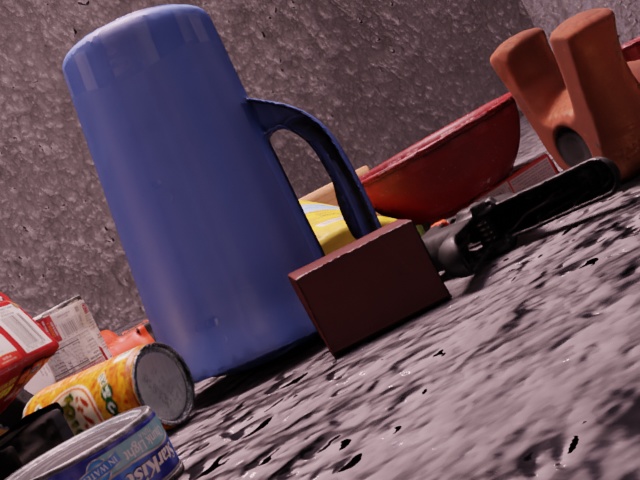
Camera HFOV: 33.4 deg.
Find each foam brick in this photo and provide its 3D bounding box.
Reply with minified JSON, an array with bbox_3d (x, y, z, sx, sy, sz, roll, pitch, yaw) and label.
[{"bbox_3d":[0.028,0.027,0.625,0.078,0.051,0.053,-26,3,-3],"label":"foam brick"}]

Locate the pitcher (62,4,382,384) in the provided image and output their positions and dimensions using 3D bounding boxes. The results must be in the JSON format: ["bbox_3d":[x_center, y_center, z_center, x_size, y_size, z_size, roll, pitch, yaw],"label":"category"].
[{"bbox_3d":[-0.072,-0.034,0.721,0.149,0.243,0.145,-21,-3,-34],"label":"pitcher"}]

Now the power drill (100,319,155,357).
[{"bbox_3d":[-0.198,0.114,1.117,0.184,0.057,0.188,-29,3,-39],"label":"power drill"}]

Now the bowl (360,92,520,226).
[{"bbox_3d":[0.100,-0.057,0.850,0.162,0.055,0.162,-30,4,2],"label":"bowl"}]

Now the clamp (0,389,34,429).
[{"bbox_3d":[-0.266,0.139,0.704,0.209,0.165,0.036,11,14,-15],"label":"clamp"}]

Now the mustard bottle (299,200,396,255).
[{"bbox_3d":[-0.006,0.002,0.866,0.096,0.058,0.192,-17,14,-21],"label":"mustard bottle"}]

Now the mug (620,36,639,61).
[{"bbox_3d":[0.264,-0.122,0.859,0.093,0.081,0.117,-27,3,5],"label":"mug"}]

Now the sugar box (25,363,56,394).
[{"bbox_3d":[-0.313,0.151,0.885,0.175,0.048,0.094,-22,-6,-38],"label":"sugar box"}]

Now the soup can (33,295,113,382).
[{"bbox_3d":[-0.221,0.109,0.957,0.068,0.102,0.068,-27,3,1],"label":"soup can"}]

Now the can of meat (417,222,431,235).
[{"bbox_3d":[0.109,-0.033,0.966,0.084,0.057,0.102,-30,3,-13],"label":"can of meat"}]

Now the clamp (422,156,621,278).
[{"bbox_3d":[0.099,-0.003,0.672,0.120,0.039,0.172,-22,-3,-22],"label":"clamp"}]

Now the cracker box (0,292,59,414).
[{"bbox_3d":[-0.259,0.126,0.591,0.214,0.072,0.164,-48,0,6],"label":"cracker box"}]

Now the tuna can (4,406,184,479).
[{"bbox_3d":[-0.110,0.113,0.506,0.086,0.034,0.086,-27,3,1],"label":"tuna can"}]

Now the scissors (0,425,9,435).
[{"bbox_3d":[-0.196,0.131,0.786,0.201,0.016,0.096,-28,-32,-16],"label":"scissors"}]

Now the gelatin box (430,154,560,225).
[{"bbox_3d":[0.143,-0.032,0.873,0.089,0.030,0.073,-31,4,-26],"label":"gelatin box"}]

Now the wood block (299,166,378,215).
[{"bbox_3d":[-0.034,0.018,1.019,0.205,0.090,0.091,-28,2,-18],"label":"wood block"}]
